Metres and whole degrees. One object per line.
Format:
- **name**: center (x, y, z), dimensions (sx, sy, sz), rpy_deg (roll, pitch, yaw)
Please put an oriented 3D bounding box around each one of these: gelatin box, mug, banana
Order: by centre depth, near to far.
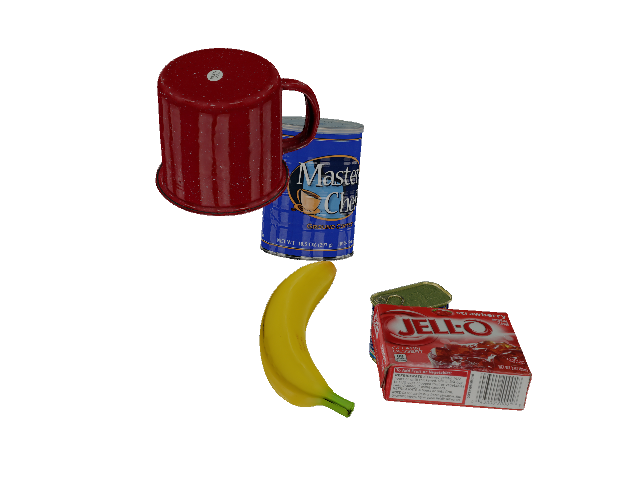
- **gelatin box**: center (0.079, 0.070, 0.662), dimensions (0.089, 0.030, 0.073), rpy_deg (5, 26, -5)
- **mug**: center (-0.055, -0.078, 0.719), dimensions (0.117, 0.081, 0.093), rpy_deg (-11, 39, -16)
- **banana**: center (-0.016, 0.075, 0.870), dimensions (0.069, 0.037, 0.198), rpy_deg (16, 32, -14)

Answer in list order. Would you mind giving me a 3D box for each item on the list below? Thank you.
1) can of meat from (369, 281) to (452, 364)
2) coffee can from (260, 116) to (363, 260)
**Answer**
- **can of meat**: center (0.111, 0.107, 1.339), dimensions (0.101, 0.084, 0.058), rpy_deg (-12, 30, -27)
- **coffee can**: center (-0.010, -0.058, 1.143), dimensions (0.103, 0.140, 0.103), rpy_deg (4, 12, -1)
